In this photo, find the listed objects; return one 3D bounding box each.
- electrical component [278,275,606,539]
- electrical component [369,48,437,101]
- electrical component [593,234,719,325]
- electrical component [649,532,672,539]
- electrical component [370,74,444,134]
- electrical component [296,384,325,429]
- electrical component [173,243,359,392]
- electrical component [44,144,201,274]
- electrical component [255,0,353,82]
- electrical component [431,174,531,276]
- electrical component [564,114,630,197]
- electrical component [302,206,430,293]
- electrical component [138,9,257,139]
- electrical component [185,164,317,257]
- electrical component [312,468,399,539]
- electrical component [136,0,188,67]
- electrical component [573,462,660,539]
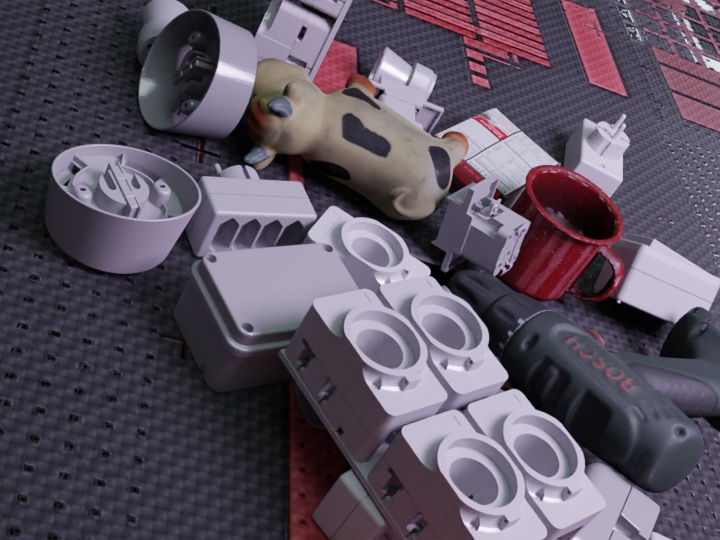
[{"bbox_3d":[0.049,0.092,0.647,0.105,0.060,0.186,-11,54,-41],"label":"electrical component"},{"bbox_3d":[0.039,-0.179,1.021,0.055,0.045,0.045,25,39,-9],"label":"electrical component"},{"bbox_3d":[0.264,0.013,0.932,0.096,0.061,0.062,23,4,-11],"label":"electrical component"},{"bbox_3d":[0.214,0.227,0.699,0.083,0.047,0.075,25,39,-8],"label":"electrical component"},{"bbox_3d":[0.031,-0.136,0.972,0.081,0.042,0.063,18,42,-15],"label":"electrical component"},{"bbox_3d":[0.002,0.077,0.724,0.081,0.043,0.043,-9,54,-39],"label":"electrical component"},{"bbox_3d":[-0.058,0.029,0.725,0.113,0.057,0.078,-6,52,-38],"label":"electrical component"},{"bbox_3d":[-0.163,-0.047,0.731,0.099,0.064,0.099,18,40,-16],"label":"electrical component"},{"bbox_3d":[-0.037,-0.246,0.930,0.060,0.186,0.105,24,39,-9],"label":"electrical component"},{"bbox_3d":[0.100,-0.032,0.870,0.064,0.081,0.042,32,38,22],"label":"electrical component"},{"bbox_3d":[0.242,-0.121,1.067,0.047,0.075,0.083,26,39,-7],"label":"electrical component"},{"bbox_3d":[0.000,0.000,0.795,0.089,0.055,0.050,33,39,2],"label":"electrical component"},{"bbox_3d":[-0.126,-0.152,0.846,0.064,0.099,0.099,13,42,-31],"label":"electrical component"},{"bbox_3d":[-0.088,-0.052,0.799,0.083,0.047,0.075,0,48,-33],"label":"electrical component"},{"bbox_3d":[0.024,0.153,0.653,0.066,0.047,0.076,-22,62,-45],"label":"electrical component"},{"bbox_3d":[-0.164,-0.195,0.905,0.045,0.045,0.055,15,42,-20],"label":"electrical component"},{"bbox_3d":[0.150,0.175,0.707,0.059,0.053,0.095,37,39,7],"label":"electrical component"}]
